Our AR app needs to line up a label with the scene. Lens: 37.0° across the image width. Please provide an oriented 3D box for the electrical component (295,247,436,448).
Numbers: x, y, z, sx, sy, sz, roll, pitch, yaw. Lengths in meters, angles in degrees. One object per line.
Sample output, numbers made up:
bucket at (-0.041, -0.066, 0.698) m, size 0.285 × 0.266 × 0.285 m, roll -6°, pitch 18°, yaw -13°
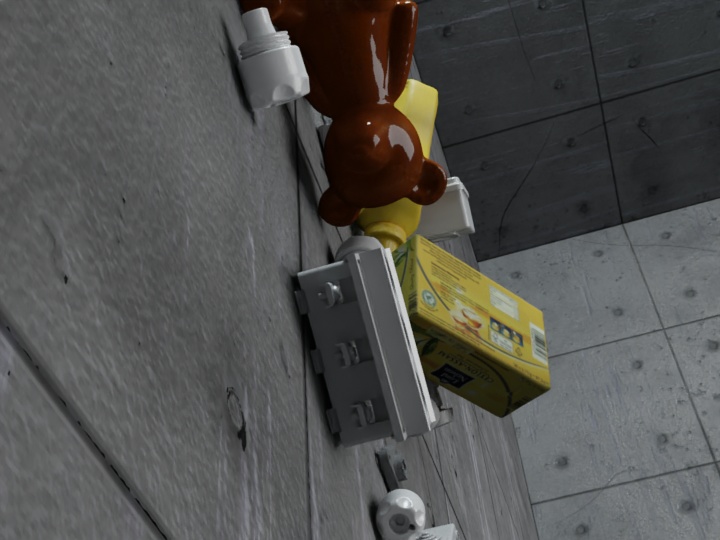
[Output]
electrical component at (0.003, 0.052, 0.716) m, size 0.079 × 0.063 × 0.121 m, roll -5°, pitch 80°, yaw -81°

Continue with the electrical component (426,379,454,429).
electrical component at (0.060, 0.125, 1.025) m, size 0.066 × 0.048 × 0.055 m, roll 34°, pitch 34°, yaw -77°

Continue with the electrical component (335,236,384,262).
electrical component at (0.000, 0.000, 0.858) m, size 0.062 × 0.043 × 0.043 m, roll -80°, pitch 154°, yaw -68°

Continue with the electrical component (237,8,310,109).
electrical component at (-0.061, -0.140, 0.708) m, size 0.043 × 0.043 × 0.062 m, roll -47°, pitch 120°, yaw -80°

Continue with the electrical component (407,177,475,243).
electrical component at (0.065, -0.057, 1.159) m, size 0.109 × 0.109 × 0.056 m, roll 9°, pitch 69°, yaw -81°

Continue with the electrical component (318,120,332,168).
electrical component at (-0.009, -0.105, 0.986) m, size 0.081 × 0.042 × 0.063 m, roll 41°, pitch 34°, yaw -76°

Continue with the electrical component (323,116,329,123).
electrical component at (-0.015, -0.176, 1.056) m, size 0.083 × 0.047 × 0.075 m, roll -93°, pitch 165°, yaw -54°

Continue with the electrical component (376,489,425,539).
electrical component at (0.030, 0.175, 0.778) m, size 0.061 × 0.035 × 0.035 m, roll -30°, pitch 104°, yaw -84°

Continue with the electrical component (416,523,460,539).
electrical component at (0.055, 0.238, 0.777) m, size 0.100 × 0.048 × 0.099 m, roll -22°, pitch 97°, yaw -82°

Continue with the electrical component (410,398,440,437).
electrical component at (0.045, 0.119, 0.961) m, size 0.040 × 0.040 × 0.046 m, roll -92°, pitch 159°, yaw -56°
